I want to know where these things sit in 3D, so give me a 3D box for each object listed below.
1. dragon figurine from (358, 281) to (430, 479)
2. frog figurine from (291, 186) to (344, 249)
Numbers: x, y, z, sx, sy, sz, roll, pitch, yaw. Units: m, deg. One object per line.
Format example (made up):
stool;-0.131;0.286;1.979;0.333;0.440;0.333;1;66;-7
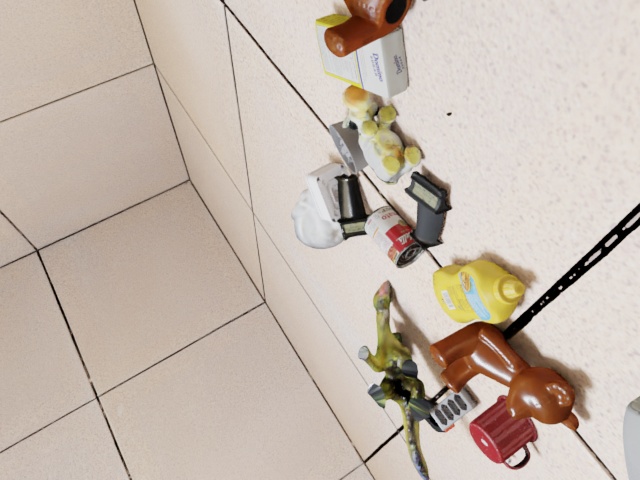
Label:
dragon figurine;0.185;0.297;1.169;0.245;0.122;0.408;-41;-64;-72
frog figurine;0.004;-0.060;1.189;0.138;0.125;0.155;21;139;13
